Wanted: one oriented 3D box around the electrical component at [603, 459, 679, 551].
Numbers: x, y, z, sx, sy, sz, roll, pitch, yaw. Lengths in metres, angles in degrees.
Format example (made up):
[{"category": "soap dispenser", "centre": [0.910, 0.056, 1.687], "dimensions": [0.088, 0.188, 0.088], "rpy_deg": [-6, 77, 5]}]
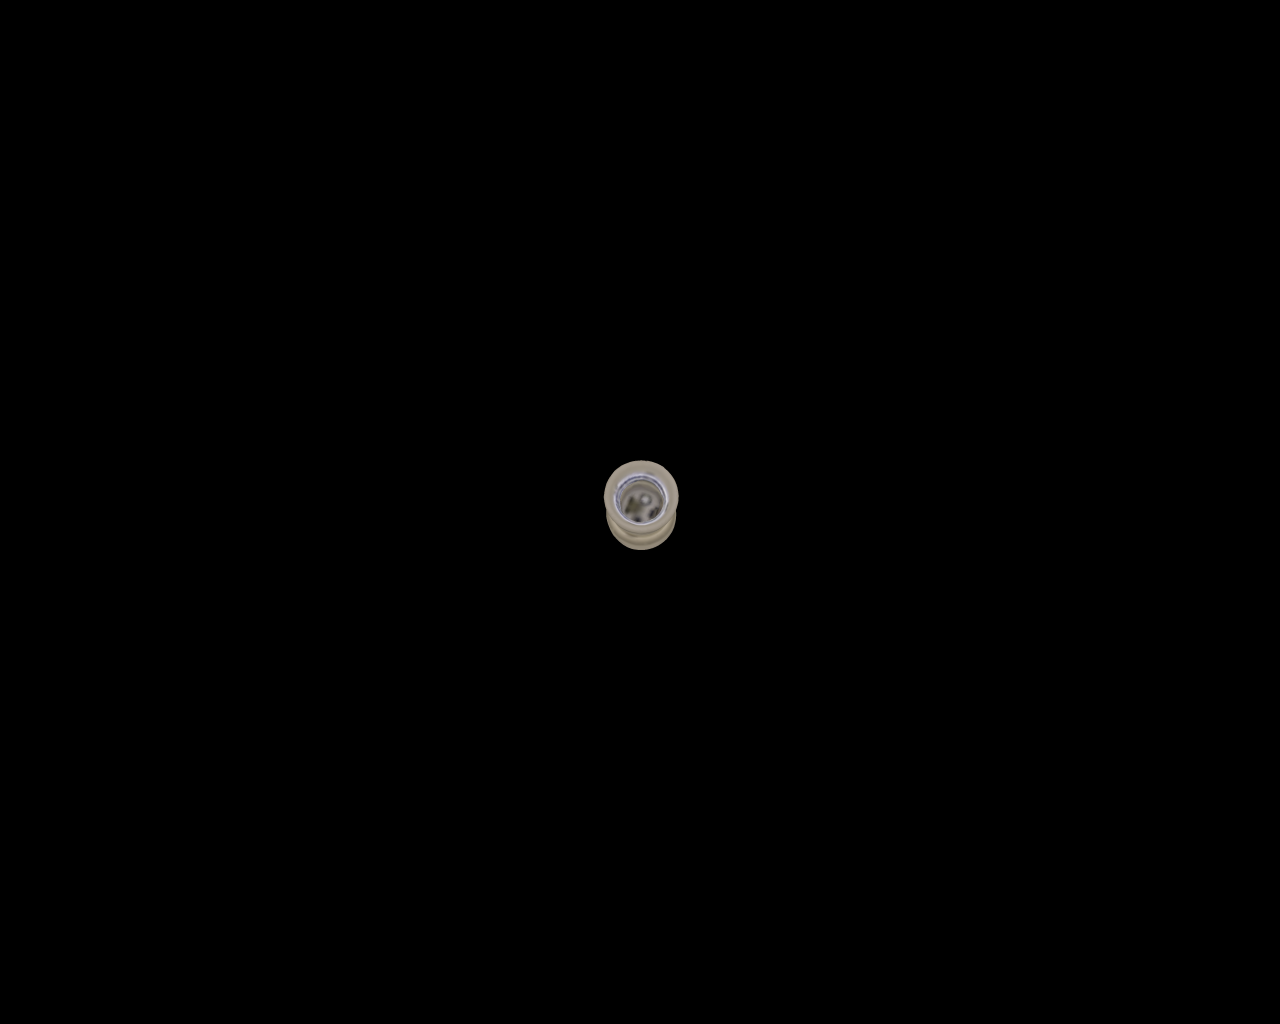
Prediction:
[{"category": "electrical component", "centre": [0.001, -0.003, 0.650], "dimensions": [0.045, 0.045, 0.055], "rpy_deg": [0, -16, 0]}]
